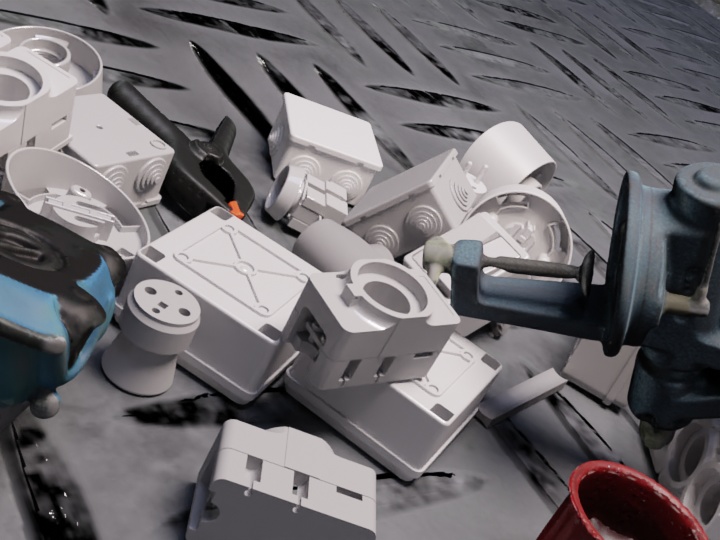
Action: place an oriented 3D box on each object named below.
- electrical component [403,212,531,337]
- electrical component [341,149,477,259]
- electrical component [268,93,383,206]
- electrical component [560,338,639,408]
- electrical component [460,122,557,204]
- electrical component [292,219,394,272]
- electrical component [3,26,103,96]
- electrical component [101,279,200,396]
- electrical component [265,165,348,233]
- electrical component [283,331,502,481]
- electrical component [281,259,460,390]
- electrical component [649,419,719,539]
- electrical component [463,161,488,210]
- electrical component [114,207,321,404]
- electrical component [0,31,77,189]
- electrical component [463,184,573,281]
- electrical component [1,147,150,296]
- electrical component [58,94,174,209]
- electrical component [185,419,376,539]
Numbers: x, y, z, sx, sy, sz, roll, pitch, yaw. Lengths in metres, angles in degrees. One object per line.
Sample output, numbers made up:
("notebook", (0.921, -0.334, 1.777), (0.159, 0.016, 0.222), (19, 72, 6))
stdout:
("electrical component", (0.089, 0.001, 0.838), (0.096, 0.061, 0.061), (-29, 53, -13))
("electrical component", (0.044, -0.051, 0.894), (0.048, 0.100, 0.099), (60, 27, -12))
("electrical component", (-0.034, -0.107, 0.969), (0.100, 0.048, 0.099), (18, 29, -19))
("electrical component", (0.217, 0.054, 0.893), (0.057, 0.078, 0.113), (30, 28, 9))
("electrical component", (0.140, -0.088, 1.042), (0.064, 0.099, 0.099), (46, 32, 19))
("electrical component", (0.000, 0.000, 0.823), (0.079, 0.044, 0.077), (-8, 44, -49))
("electrical component", (-0.251, -0.146, 0.849), (0.099, 0.064, 0.099), (12, 41, -10))
("electrical component", (-0.123, 0.040, 0.634), (0.045, 0.055, 0.045), (22, 29, -13))
("electrical component", (-0.044, -0.054, 0.876), (0.055, 0.048, 0.066), (27, 27, -18))
("electrical component", (0.023, 0.070, 0.714), (0.109, 0.056, 0.109), (35, 29, 13))
("electrical component", (0.008, 0.031, 0.643), (0.089, 0.055, 0.050), (-2, 43, -38))
("electrical component", (0.261, 0.141, 0.772), (0.062, 0.089, 0.150), (23, 28, -9))
("electrical component", (0.089, -0.064, 0.974), (0.077, 0.079, 0.043), (7, 35, -35))
("electrical component", (-0.085, 0.020, 0.701), (0.109, 0.056, 0.109), (33, 28, 9))
("electrical component", (-0.274, -0.088, 0.657), (0.105, 0.060, 0.186), (32, 43, 9))
("electrical component", (0.134, -0.024, 0.933), (0.099, 0.099, 0.064), (28, 22, 0))
("electrical component", (-0.183, -0.028, 0.683), (0.099, 0.064, 0.099), (21, 28, -12))
("electrical component", (-0.197, -0.085, 0.785), (0.100, 0.048, 0.100), (38, 30, 19))
("electrical component", (-0.040, 0.122, 0.575), (0.089, 0.050, 0.055), (22, 29, -12))
